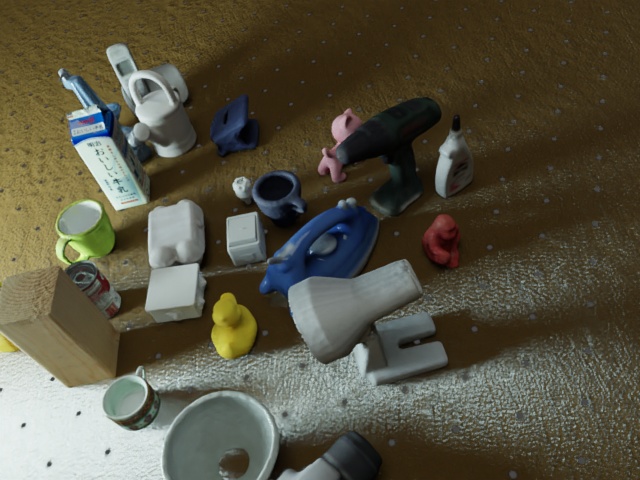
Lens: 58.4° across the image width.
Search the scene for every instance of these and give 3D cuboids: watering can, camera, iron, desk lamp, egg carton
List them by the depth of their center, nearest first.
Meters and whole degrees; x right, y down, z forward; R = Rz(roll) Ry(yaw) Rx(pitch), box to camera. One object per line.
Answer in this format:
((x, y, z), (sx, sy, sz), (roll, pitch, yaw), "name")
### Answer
((0.027, 0.325, 0.742), (0.142, 0.101, 0.137), (35, 65, 32), "camera")
((0.072, 0.117, 0.825), (0.203, 0.214, 0.117), (-16, 50, -1), "desk lamp")
((0.009, 0.003, 0.976), (0.118, 0.142, 0.259), (32, 64, 31), "iron")
((-0.271, -0.008, 1.090), (0.107, 0.069, 0.150), (-15, 50, 0), "egg carton")
((-0.346, -0.277, 1.239), (0.101, 0.194, 0.172), (-14, 50, 1), "watering can")

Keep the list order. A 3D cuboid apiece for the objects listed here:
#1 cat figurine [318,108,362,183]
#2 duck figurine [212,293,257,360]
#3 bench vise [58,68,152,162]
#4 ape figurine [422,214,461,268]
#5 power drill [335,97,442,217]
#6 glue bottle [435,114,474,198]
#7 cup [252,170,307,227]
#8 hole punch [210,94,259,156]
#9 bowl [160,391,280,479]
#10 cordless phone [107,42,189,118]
((0.044, -0.199, 1.146), (0.067, 0.118, 0.128), (26, 61, 28), "cat figurine")
((-0.148, 0.136, 0.939), (0.077, 0.086, 0.104), (-9, 51, 5), "duck figurine")
((-0.462, -0.271, 1.242), (0.207, 0.220, 0.121), (8, 54, 18), "bench vise")
((0.211, -0.006, 0.974), (0.076, 0.092, 0.078), (33, 65, 32), "ape figurine")
((0.128, -0.146, 1.027), (0.230, 0.209, 0.075), (-41, 55, -20), "power drill")
((0.244, -0.156, 1.035), (0.078, 0.173, 0.037), (-36, 53, -17), "glue bottle")
((-0.063, -0.064, 1.075), (0.117, 0.095, 0.092), (30, 63, 30), "cup")
((-0.193, -0.254, 1.256), (0.101, 0.091, 0.108), (-9, 51, 5), "hole punch")
((-0.133, 0.305, 0.808), (0.167, 0.075, 0.167), (-6, 51, 7), "bowl")
((-0.404, -0.388, 1.346), (0.148, 0.185, 0.094), (-29, 52, -11), "cordless phone")
